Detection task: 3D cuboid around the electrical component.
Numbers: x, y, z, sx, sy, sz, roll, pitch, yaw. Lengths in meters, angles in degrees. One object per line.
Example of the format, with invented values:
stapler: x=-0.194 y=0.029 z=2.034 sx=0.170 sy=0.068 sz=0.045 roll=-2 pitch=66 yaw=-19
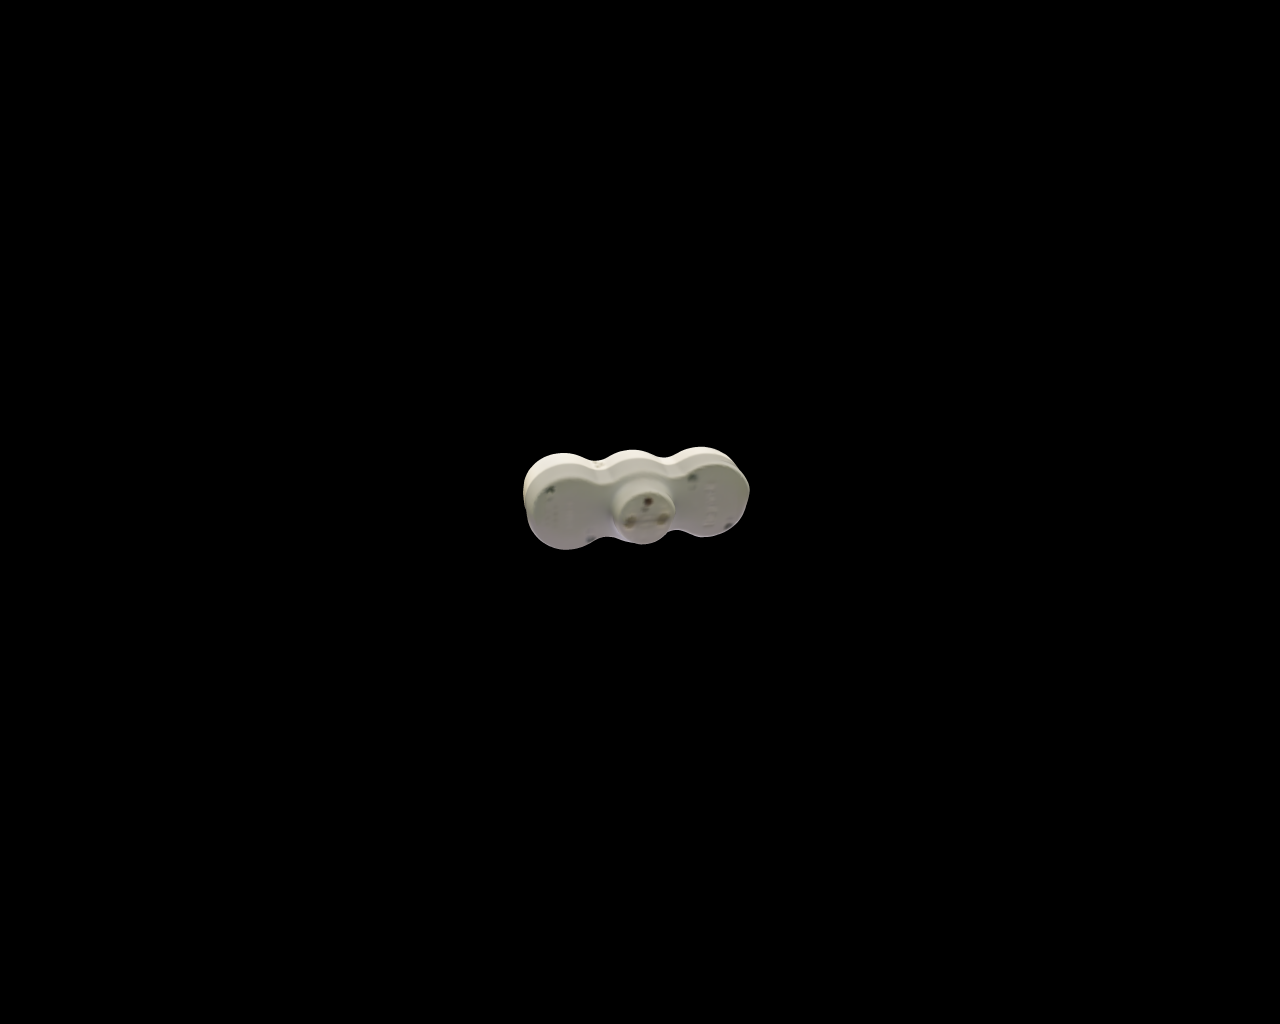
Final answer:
electrical component: x=0.001 y=-0.003 z=0.650 sx=0.138 sy=0.052 sz=0.074 roll=-4 pitch=24 yaw=-9
